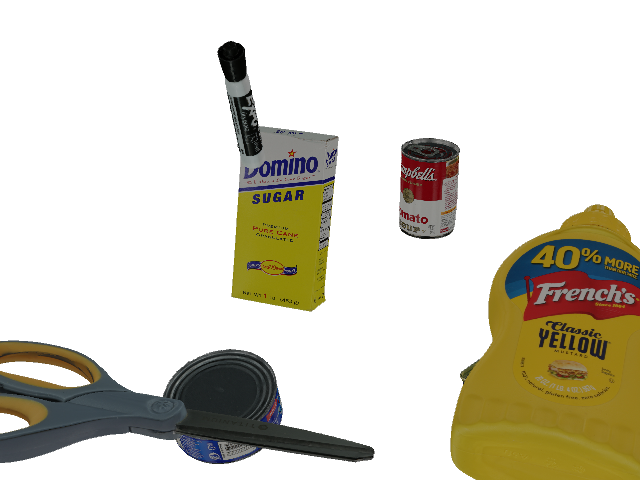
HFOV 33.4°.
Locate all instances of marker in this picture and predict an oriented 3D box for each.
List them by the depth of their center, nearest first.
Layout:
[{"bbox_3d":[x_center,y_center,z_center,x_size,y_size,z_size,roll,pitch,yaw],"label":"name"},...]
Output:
[{"bbox_3d":[-0.056,-0.097,0.771,0.020,0.020,0.121,0,-36,6],"label":"marker"}]

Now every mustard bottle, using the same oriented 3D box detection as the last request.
[{"bbox_3d":[0.134,0.046,0.557,0.096,0.058,0.191,9,43,16],"label":"mustard bottle"}]

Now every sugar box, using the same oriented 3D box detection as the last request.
[{"bbox_3d":[-0.037,-0.023,1.083,0.093,0.176,0.048,8,16,18],"label":"sugar box"}]

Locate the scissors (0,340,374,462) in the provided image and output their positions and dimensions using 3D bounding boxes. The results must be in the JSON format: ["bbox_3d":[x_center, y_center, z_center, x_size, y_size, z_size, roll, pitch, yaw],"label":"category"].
[{"bbox_3d":[-0.087,0.085,0.469,0.202,0.016,0.096,14,27,26],"label":"scissors"}]

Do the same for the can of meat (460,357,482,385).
[{"bbox_3d":[0.186,0.170,1.111,0.058,0.084,0.101,12,20,33],"label":"can of meat"}]

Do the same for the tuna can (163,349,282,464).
[{"bbox_3d":[-0.072,0.123,0.794,0.086,0.034,0.086,-7,40,5],"label":"tuna can"}]

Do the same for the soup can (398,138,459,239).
[{"bbox_3d":[0.127,-0.061,1.255,0.068,0.102,0.068,0,27,0],"label":"soup can"}]
